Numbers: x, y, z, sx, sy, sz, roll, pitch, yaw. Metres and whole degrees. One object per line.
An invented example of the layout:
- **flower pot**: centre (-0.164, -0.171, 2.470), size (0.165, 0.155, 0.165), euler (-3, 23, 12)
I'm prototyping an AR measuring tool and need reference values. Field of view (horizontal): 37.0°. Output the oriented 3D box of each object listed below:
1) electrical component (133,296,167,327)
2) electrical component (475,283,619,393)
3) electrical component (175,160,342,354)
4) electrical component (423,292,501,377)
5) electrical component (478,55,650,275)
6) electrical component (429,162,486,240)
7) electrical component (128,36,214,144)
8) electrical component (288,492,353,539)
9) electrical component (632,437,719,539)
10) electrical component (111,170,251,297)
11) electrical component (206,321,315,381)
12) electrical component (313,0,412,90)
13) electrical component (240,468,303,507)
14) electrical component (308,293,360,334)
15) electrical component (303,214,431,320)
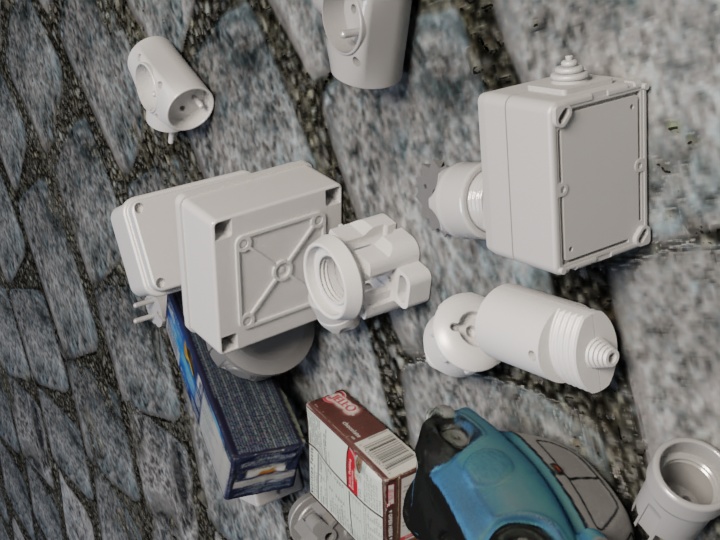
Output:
- **electrical component**: centre (-0.173, 0.030, 0.990), size (0.047, 0.076, 0.083), euler (46, 141, 37)
- **electrical component**: centre (0.103, 0.036, 0.567), size (0.081, 0.043, 0.043), euler (19, 121, 54)
- **electrical component**: centre (-0.070, -0.011, 0.765), size (0.056, 0.109, 0.108), euler (34, 133, 44)
- **electrical component**: centre (0.058, 0.044, 0.647), size (0.048, 0.048, 0.062), euler (65, 156, 12)
- **electrical component**: centre (0.095, -0.055, 0.513), size (0.061, 0.062, 0.096), euler (23, 124, 53)
- **electrical component**: centre (0.070, -0.037, 0.582), size (0.062, 0.043, 0.043), euler (6, 110, 56)
- **electrical component**: centre (-0.162, -0.143, 0.910), size (0.077, 0.044, 0.079), euler (51, 144, 32)
- **electrical component**: centre (-0.028, 0.210, 0.869), size (0.066, 0.048, 0.055), euler (48, 171, -31)
- **electrical component**: centre (0.156, 0.110, 0.524), size (0.040, 0.040, 0.046), euler (52, 151, 31)
- **electrical component**: centre (-0.130, -0.028, 0.849), size (0.057, 0.113, 0.078), euler (-9, 98, 63)
- **electrical component**: centre (-0.080, 0.046, 0.841), size (0.080, 0.080, 0.051), euler (67, 155, 8)
- **electrical component**: centre (-0.003, -0.159, 0.637), size (0.079, 0.044, 0.077), euler (45, 140, 40)
- **electrical component**: centre (-0.077, 0.158, 0.928), size (0.076, 0.047, 0.083), euler (2, 107, 59)
- **electrical component**: centre (-0.021, 0.015, 0.753), size (0.035, 0.035, 0.061), euler (36, 161, 46)
- **electrical component**: centre (0.000, 0.000, 0.705), size (0.078, 0.057, 0.058), euler (42, 139, 41)
